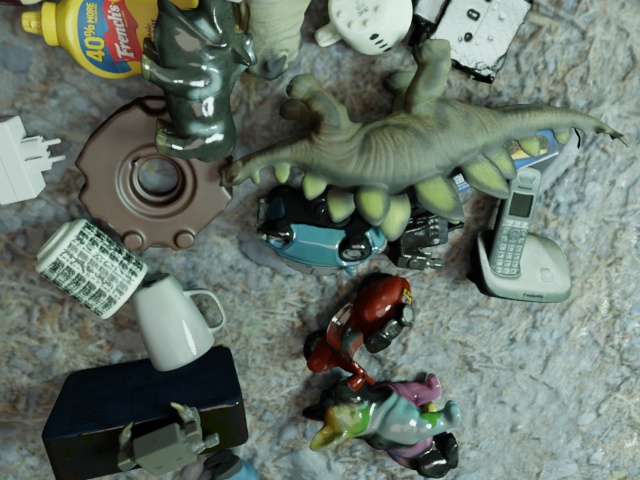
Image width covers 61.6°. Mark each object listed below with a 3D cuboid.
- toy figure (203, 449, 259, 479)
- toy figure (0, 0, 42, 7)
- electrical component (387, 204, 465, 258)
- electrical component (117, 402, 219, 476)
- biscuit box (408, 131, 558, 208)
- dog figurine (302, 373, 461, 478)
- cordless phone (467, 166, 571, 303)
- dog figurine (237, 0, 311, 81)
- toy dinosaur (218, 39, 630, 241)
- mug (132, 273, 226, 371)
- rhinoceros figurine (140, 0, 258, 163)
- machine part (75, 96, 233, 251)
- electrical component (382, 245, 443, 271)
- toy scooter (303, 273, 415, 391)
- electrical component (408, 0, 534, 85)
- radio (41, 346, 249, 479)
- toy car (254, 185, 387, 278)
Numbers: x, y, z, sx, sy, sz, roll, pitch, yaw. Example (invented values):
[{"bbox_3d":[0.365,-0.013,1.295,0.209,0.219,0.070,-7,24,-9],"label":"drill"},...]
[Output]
[{"bbox_3d":[-0.116,0.397,0.810,0.089,0.082,0.180,-14,111,-6],"label":"toy figure"},{"bbox_3d":[-0.316,-0.248,0.518,0.154,0.064,0.057,-21,152,0],"label":"toy figure"},{"bbox_3d":[0.135,-0.022,0.704,0.119,0.075,0.047,-17,116,-17],"label":"electrical component"},{"bbox_3d":[-0.175,0.225,0.605,0.102,0.045,0.078,-25,142,-1],"label":"electrical component"},{"bbox_3d":[0.199,-0.108,0.695,0.203,0.063,0.059,-23,114,-4],"label":"biscuit box"},{"bbox_3d":[0.088,0.282,0.803,0.219,0.109,0.191,-7,115,-6],"label":"dog figurine"},{"bbox_3d":[0.292,-0.008,0.749,0.146,0.089,0.184,7,105,-16],"label":"cordless phone"},{"bbox_3d":[-0.071,-0.281,0.551,0.172,0.121,0.190,42,118,9],"label":"dog figurine"},{"bbox_3d":[0.118,-0.111,0.609,0.472,0.105,0.198,-15,85,-3],"label":"toy dinosaur"},{"bbox_3d":[-0.181,0.094,0.675,0.110,0.081,0.107,-23,105,1],"label":"mug"},{"bbox_3d":[-0.117,-0.167,0.525,0.112,0.073,0.190,0,116,-12],"label":"rhinoceros figurine"},{"bbox_3d":[-0.187,-0.073,0.620,0.179,0.056,0.179,-5,111,-12],"label":"machine part"},{"bbox_3d":[0.115,0.020,0.724,0.094,0.063,0.021,9,109,-16],"label":"electrical component"},{"bbox_3d":[0.060,0.129,0.716,0.184,0.135,0.075,-42,113,3],"label":"toy scooter"},{"bbox_3d":[0.169,-0.262,0.630,0.134,0.058,0.114,18,104,-20],"label":"electrical component"},{"bbox_3d":[-0.214,0.213,0.685,0.230,0.131,0.073,-8,113,-11],"label":"radio"},{"bbox_3d":[-0.001,-0.002,0.670,0.162,0.109,0.102,3,135,-7],"label":"toy car"}]
